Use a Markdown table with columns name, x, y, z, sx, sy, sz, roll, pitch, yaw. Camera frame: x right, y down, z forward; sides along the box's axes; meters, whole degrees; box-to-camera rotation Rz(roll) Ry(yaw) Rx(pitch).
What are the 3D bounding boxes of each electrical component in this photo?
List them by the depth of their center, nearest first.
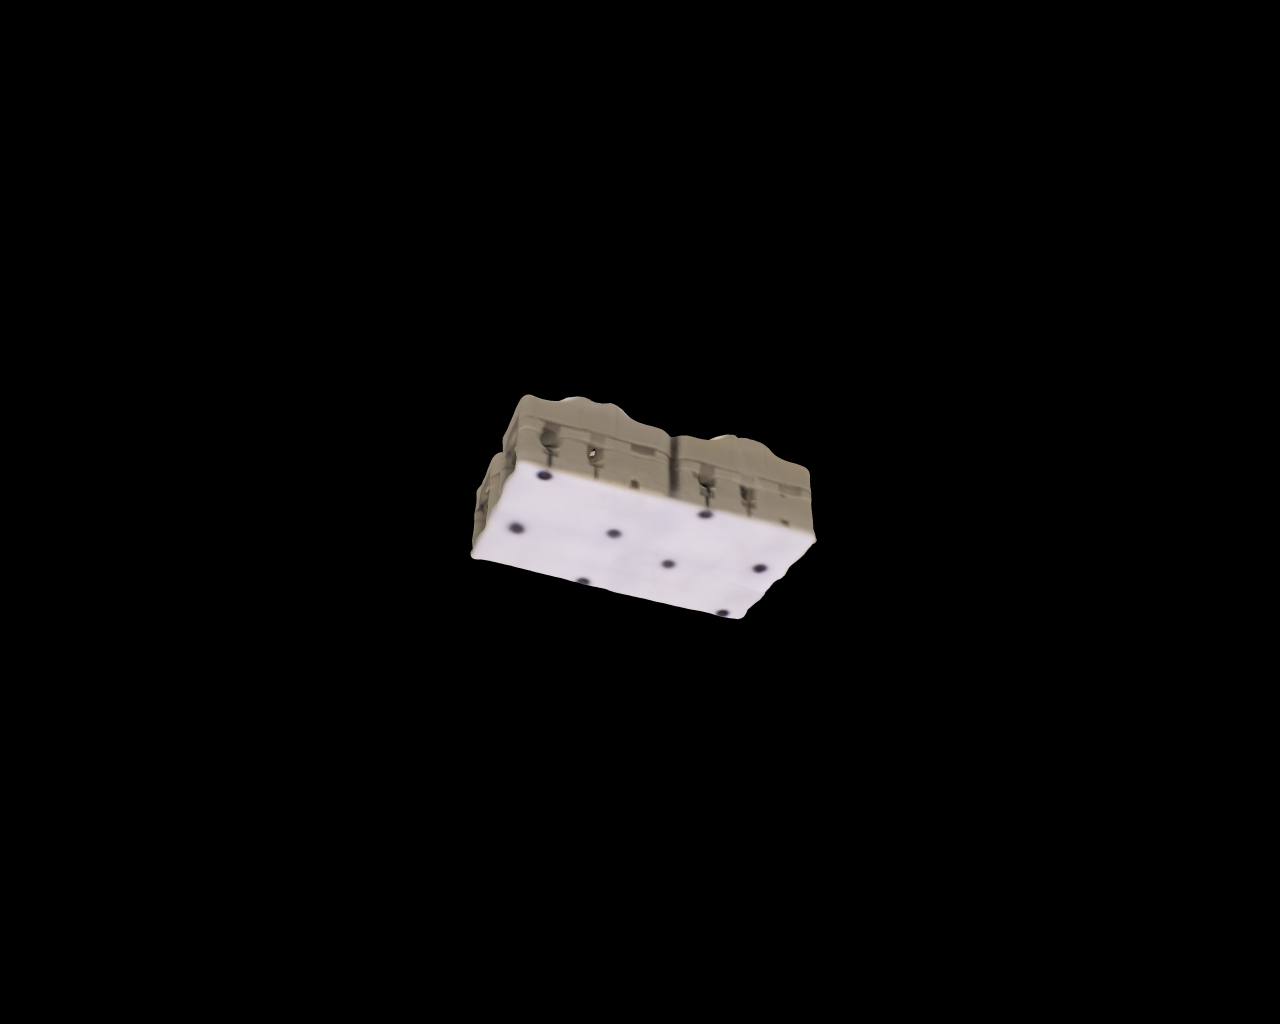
| name | x | y | z | sx | sy | sz | roll | pitch | yaw |
| --- | --- | --- | --- | --- | --- | --- | --- | --- | --- |
| electrical component | 0.001 | -0.003 | 0.650 | 0.186 | 0.060 | 0.105 | 14 | -40 | -17 |
